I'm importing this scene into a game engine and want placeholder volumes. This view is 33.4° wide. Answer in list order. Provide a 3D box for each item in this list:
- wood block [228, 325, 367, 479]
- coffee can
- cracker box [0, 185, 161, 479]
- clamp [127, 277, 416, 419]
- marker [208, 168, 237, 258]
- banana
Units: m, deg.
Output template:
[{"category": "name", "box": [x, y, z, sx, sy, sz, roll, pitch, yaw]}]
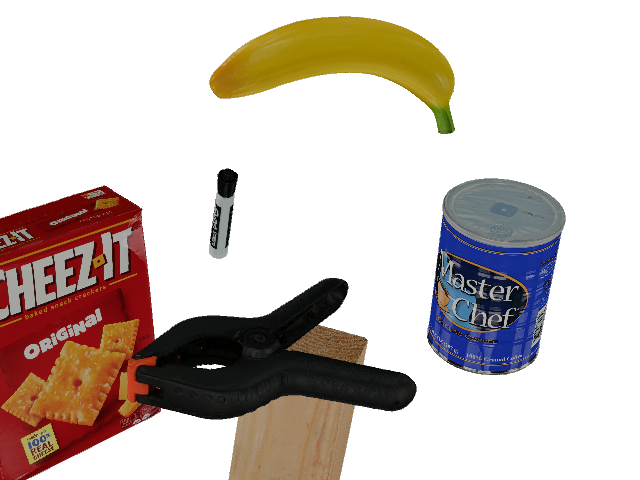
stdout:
[{"category": "wood block", "box": [-0.026, 0.184, 0.956, 0.090, 0.206, 0.090, 14, 23, 9]}, {"category": "coffee can", "box": [0.151, 0.031, 0.932, 0.103, 0.140, 0.103, 2, 33, -1]}, {"category": "cracker box", "box": [-0.225, 0.081, 0.908, 0.163, 0.214, 0.072, -23, 34, -36]}, {"category": "clamp", "box": [-0.036, 0.066, 0.666, 0.171, 0.039, 0.120, 0, 28, -15]}, {"category": "marker", "box": [-0.093, -0.026, 1.025, 0.020, 0.020, 0.121, 0, -38, -11]}, {"category": "banana", "box": [0.021, -0.118, 0.724, 0.197, 0.069, 0.037, 6, 3, -29]}]
